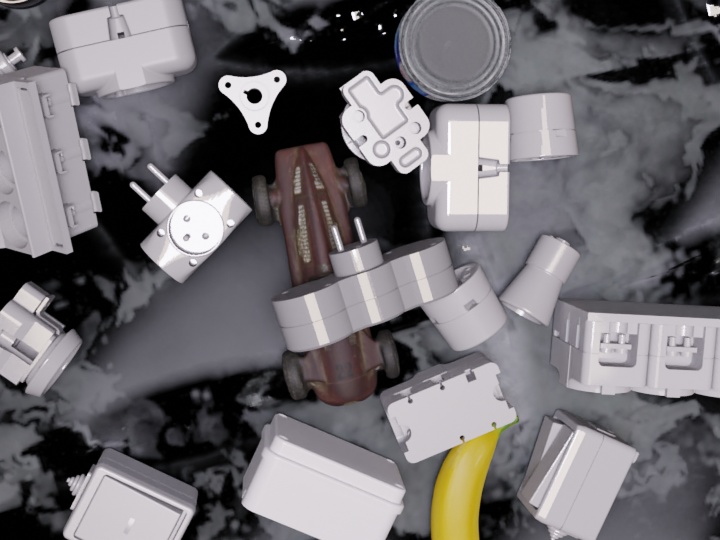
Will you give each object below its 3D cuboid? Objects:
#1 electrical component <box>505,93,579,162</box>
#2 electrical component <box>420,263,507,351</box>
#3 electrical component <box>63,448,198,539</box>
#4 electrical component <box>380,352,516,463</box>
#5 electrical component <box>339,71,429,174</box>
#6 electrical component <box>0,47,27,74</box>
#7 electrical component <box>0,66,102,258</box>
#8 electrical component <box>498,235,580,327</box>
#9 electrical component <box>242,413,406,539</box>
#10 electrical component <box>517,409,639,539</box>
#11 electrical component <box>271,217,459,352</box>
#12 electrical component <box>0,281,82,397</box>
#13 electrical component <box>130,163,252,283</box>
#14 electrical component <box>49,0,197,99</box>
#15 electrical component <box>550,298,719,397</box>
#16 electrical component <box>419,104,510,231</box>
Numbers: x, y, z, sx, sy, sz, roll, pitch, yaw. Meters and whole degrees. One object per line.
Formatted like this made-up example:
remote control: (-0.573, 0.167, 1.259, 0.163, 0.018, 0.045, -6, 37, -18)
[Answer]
electrical component: (0.137, -0.108, 0.820, 0.055, 0.055, 0.047, -4, 92, -5)
electrical component: (0.080, 0.029, 0.828, 0.055, 0.055, 0.047, -34, 102, -2)
electrical component: (-0.178, 0.181, 0.811, 0.096, 0.061, 0.061, 27, 92, -8)
electrical component: (0.066, 0.104, 0.832, 0.089, 0.056, 0.050, -22, 97, -3)
electrical component: (0.016, -0.109, 0.805, 0.058, 0.057, 0.078, -37, 98, -1)
electrical component: (-0.278, -0.135, 0.781, 0.078, 0.040, 0.040, -36, 98, -2)
electrical component: (-0.231, -0.079, 0.762, 0.063, 0.079, 0.121, -29, 122, -43)
electrical component: (0.143, 0.006, 0.839, 0.044, 0.044, 0.065, 30, 87, -8)
electrical component: (-0.027, 0.162, 0.817, 0.113, 0.078, 0.057, 24, 95, -8)
electrical component: (0.163, 0.165, 0.845, 0.061, 0.062, 0.096, 24, 92, -8)
electrical component: (0.000, 0.000, 0.770, 0.138, 0.052, 0.073, -21, 100, -22)
electrical component: (-0.244, 0.057, 0.795, 0.057, 0.058, 0.078, 36, 90, -6)
electrical component: (-0.135, -0.044, 0.802, 0.079, 0.044, 0.077, 44, 90, -8)
electrical component: (-0.170, -0.160, 0.783, 0.095, 0.054, 0.059, -14, 97, -4)
electrical component: (0.232, 0.061, 0.828, 0.150, 0.089, 0.061, 3, 95, -6)
electrical component: (0.079, -0.077, 0.817, 0.059, 0.054, 0.095, 0, 96, -6)
